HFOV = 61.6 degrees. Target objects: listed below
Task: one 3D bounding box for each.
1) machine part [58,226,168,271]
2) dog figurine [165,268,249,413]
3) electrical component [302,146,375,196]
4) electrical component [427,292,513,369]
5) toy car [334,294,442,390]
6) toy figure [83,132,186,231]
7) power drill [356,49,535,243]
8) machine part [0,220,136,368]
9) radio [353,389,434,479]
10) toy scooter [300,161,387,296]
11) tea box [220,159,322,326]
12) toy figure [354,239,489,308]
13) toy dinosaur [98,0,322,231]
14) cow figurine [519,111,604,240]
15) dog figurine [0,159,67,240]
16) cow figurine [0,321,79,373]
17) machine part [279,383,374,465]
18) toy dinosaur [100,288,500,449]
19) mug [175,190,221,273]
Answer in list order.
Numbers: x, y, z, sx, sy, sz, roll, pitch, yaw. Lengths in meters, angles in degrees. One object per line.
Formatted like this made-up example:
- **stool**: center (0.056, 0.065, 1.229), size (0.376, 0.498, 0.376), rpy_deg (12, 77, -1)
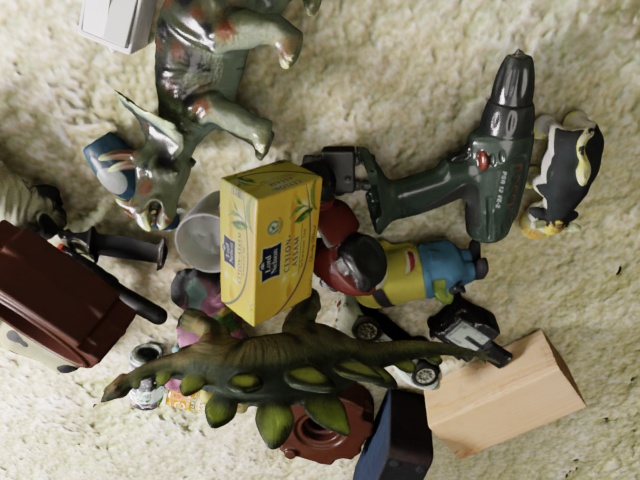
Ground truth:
- **machine part**: center (-0.283, 0.012, 0.746), size (0.139, 0.039, 0.084), rpy_deg (8, 153, -8)
- **dog figurine**: center (-0.135, 0.128, 0.776), size (0.191, 0.108, 0.219), rpy_deg (24, 115, -8)
- **electrical component**: center (0.024, -0.087, 0.690), size (0.094, 0.021, 0.063), rpy_deg (1, 120, 4)
- **electrical component**: center (0.226, 0.137, 0.786), size (0.119, 0.048, 0.074), rpy_deg (29, 117, -12)
- **toy car**: center (0.103, 0.149, 0.787), size (0.201, 0.073, 0.056), rpy_deg (39, 111, -16)
- **toy figure**: center (-0.242, -0.067, 0.703), size (0.064, 0.058, 0.154), rpy_deg (-1, 130, 50)
- **power drill**: center (0.150, -0.094, 0.643), size (0.207, 0.086, 0.231), rpy_deg (-14, 122, -5)
- **machine part**: center (-0.351, 0.079, 0.692), size (0.201, 0.087, 0.201), rpy_deg (38, 150, -14)
- **radio**: center (0.113, 0.367, 0.876), size (0.073, 0.131, 0.229), rpy_deg (13, 119, -2)
- **toy scooter**: center (-0.001, -0.002, 0.688), size (0.135, 0.075, 0.183), rpy_deg (-27, 94, 47)
- **tea box**: center (-0.059, 0.003, 0.623), size (0.068, 0.098, 0.169), rpy_deg (31, 131, 34)
- **toy figure**: center (0.130, 0.047, 0.726), size (0.180, 0.082, 0.089), rpy_deg (-8, 117, 6)
- **toy dinosaur**: center (-0.118, -0.207, 0.586), size (0.192, 0.131, 0.404), rpy_deg (19, 112, -8)
- **cow figurine**: center (0.289, -0.062, 0.643), size (0.068, 0.098, 0.167), rpy_deg (-2, 119, -3)
- **dog figurine**: center (-0.451, -0.059, 0.701), size (0.173, 0.121, 0.190), rpy_deg (-2, 137, 32)
- **cow figurine**: center (-0.447, 0.141, 0.819), size (0.195, 0.085, 0.127), rpy_deg (30, 116, -17)
- **machine part**: center (0.002, 0.296, 0.888), size (0.179, 0.056, 0.179), rpy_deg (1, 119, 2)
- **toy dinosaur**: center (-0.019, 0.150, 0.657), size (0.471, 0.199, 0.104), rpy_deg (-8, 117, -16)
- **mug**: center (-0.127, -0.030, 0.684), size (0.081, 0.107, 0.109), rpy_deg (20, 117, -7)
